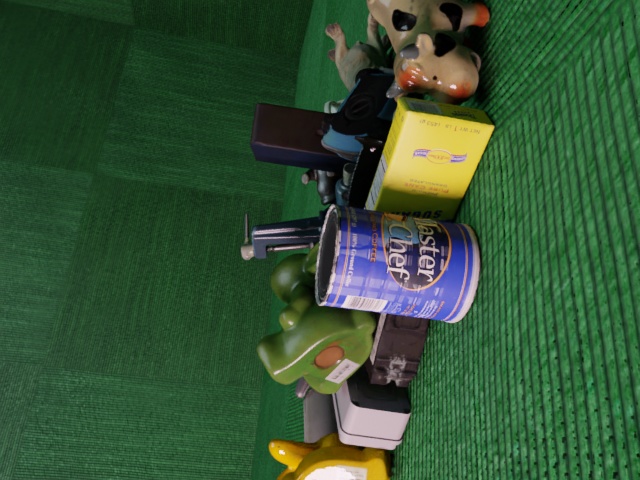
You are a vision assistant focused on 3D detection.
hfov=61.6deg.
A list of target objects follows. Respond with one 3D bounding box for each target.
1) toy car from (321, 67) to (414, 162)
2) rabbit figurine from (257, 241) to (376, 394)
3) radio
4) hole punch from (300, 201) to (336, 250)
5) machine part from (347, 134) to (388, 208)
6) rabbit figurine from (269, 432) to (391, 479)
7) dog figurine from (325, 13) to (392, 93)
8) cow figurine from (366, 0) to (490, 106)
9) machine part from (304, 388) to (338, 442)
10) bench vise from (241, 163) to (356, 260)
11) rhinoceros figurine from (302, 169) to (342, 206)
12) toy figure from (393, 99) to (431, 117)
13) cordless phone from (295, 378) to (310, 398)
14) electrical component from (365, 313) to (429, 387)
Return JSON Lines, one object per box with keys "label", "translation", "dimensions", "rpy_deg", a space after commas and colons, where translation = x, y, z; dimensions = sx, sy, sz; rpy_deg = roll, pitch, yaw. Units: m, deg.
{"label": "toy car", "translation": [0.081, -0.171, 0.791], "dimensions": [0.161, 0.109, 0.102], "rpy_deg": [-61, -35, -17]}
{"label": "rabbit figurine", "translation": [-0.012, 0.070, 0.646], "dimensions": [0.159, 0.121, 0.170], "rpy_deg": [-54, 41, 22]}
{"label": "radio", "translation": [0.002, -0.162, 0.904], "dimensions": [0.131, 0.230, 0.073], "rpy_deg": [144, 135, -84]}
{"label": "hole punch", "translation": [0.020, -0.019, 0.947], "dimensions": [0.142, 0.092, 0.116], "rpy_deg": [-47, 22, 15]}
{"label": "machine part", "translation": [0.063, -0.059, 0.637], "dimensions": [0.039, 0.084, 0.138], "rpy_deg": [44, 138, 46]}
{"label": "rabbit figurine", "translation": [0.014, 0.310, 0.705], "dimensions": [0.173, 0.162, 0.121], "rpy_deg": [-10, -84, -82]}
{"label": "dog figurine", "translation": [0.086, -0.267, 0.933], "dimensions": [0.172, 0.121, 0.190], "rpy_deg": [27, -131, -65]}
{"label": "cow figurine", "translation": [0.109, -0.225, 0.578], "dimensions": [0.085, 0.127, 0.195], "rpy_deg": [108, 142, -59]}
{"label": "machine part", "translation": [0.013, 0.321, 0.858], "dimensions": [0.243, 0.079, 0.079], "rpy_deg": [-96, 17, -57]}
{"label": "bench vise", "translation": [-0.002, -0.010, 0.809], "dimensions": [0.223, 0.241, 0.129], "rpy_deg": [84, -179, -52]}
{"label": "rhinoceros figurine", "translation": [0.019, -0.121, 1.039], "dimensions": [0.112, 0.073, 0.190], "rpy_deg": [15, -124, -62]}
{"label": "toy figure", "translation": [0.121, -0.136, 0.681], "dimensions": [0.064, 0.057, 0.154], "rpy_deg": [-27, 36, 21]}
{"label": "cordless phone", "translation": [-0.009, 0.174, 0.896], "dimensions": [0.146, 0.089, 0.184], "rpy_deg": [68, -136, -75]}
{"label": "electrical component", "translation": [0.087, 0.095, 0.661], "dimensions": [0.134, 0.058, 0.114], "rpy_deg": [-103, 25, -68]}
